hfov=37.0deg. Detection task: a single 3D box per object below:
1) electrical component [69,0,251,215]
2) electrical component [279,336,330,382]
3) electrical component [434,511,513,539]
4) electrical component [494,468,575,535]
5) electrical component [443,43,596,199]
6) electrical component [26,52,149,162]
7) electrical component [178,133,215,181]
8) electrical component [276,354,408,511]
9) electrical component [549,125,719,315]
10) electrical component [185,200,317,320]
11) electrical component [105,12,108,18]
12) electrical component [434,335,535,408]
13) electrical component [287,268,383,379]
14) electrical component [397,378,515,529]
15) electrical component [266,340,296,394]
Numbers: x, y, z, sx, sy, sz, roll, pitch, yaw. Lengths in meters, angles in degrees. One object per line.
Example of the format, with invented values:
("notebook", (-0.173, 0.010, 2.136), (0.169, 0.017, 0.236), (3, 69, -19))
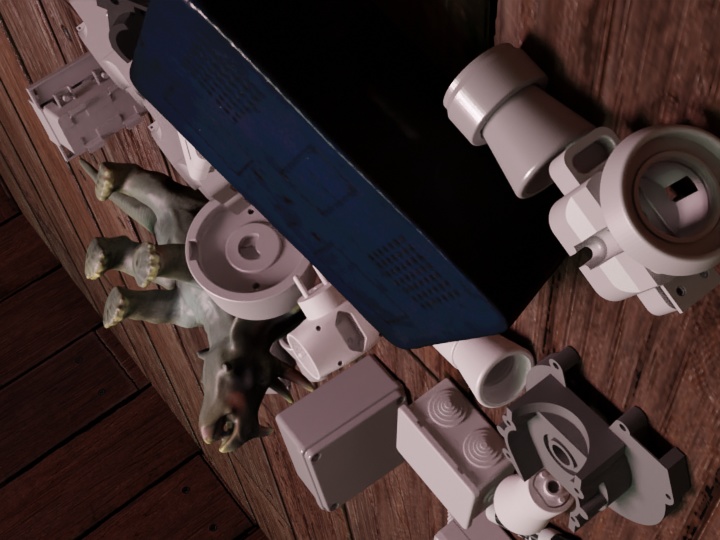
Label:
("electrical component", (-0.142, -0.135, 0.839), (0.186, 0.060, 0.105), (53, -179, 7))
("electrical component", (-0.050, 0.081, 1.075), (0.044, 0.044, 0.065), (40, 161, 41))
("electrical component", (0.102, 0.253, 0.945), (0.096, 0.061, 0.061), (48, 161, 24))
("electrical component", (0.123, 0.157, 0.747), (0.044, 0.044, 0.065), (52, 158, 12))
("electrical component", (0.070, -0.066, 0.474), (0.055, 0.045, 0.045), (51, 162, 15))
("electrical component", (-0.225, -0.157, 0.968), (0.063, 0.121, 0.078), (33, 152, 45))
("electrical component", (-0.102, -0.116, 0.745), (0.056, 0.050, 0.089), (138, 117, -71))
("electrical component", (-0.010, 0.148, 0.973), (0.056, 0.109, 0.108), (46, 161, 37))
("electrical component", (0.113, -0.023, 0.416), (0.078, 0.058, 0.057), (55, 166, 3))
("electrical component", (-0.085, -0.010, 0.896), (0.108, 0.108, 0.060), (48, 167, 24))
("electrical component", (-0.142, -0.190, 0.760), (0.065, 0.077, 0.047), (57, 163, -2))
("electrical component", (0.075, 0.052, 0.685), (0.065, 0.044, 0.044), (44, 160, 47))
("electrical component", (-0.023, 0.033, 0.850), (0.079, 0.077, 0.043), (59, 163, -11))
("electrical component", (0.075, 0.141, 0.833), (0.099, 0.048, 0.099), (48, 161, 23))
("electrical component", (-0.099, 0.073, 1.106), (0.061, 0.096, 0.061), (-2, 134, 16))
